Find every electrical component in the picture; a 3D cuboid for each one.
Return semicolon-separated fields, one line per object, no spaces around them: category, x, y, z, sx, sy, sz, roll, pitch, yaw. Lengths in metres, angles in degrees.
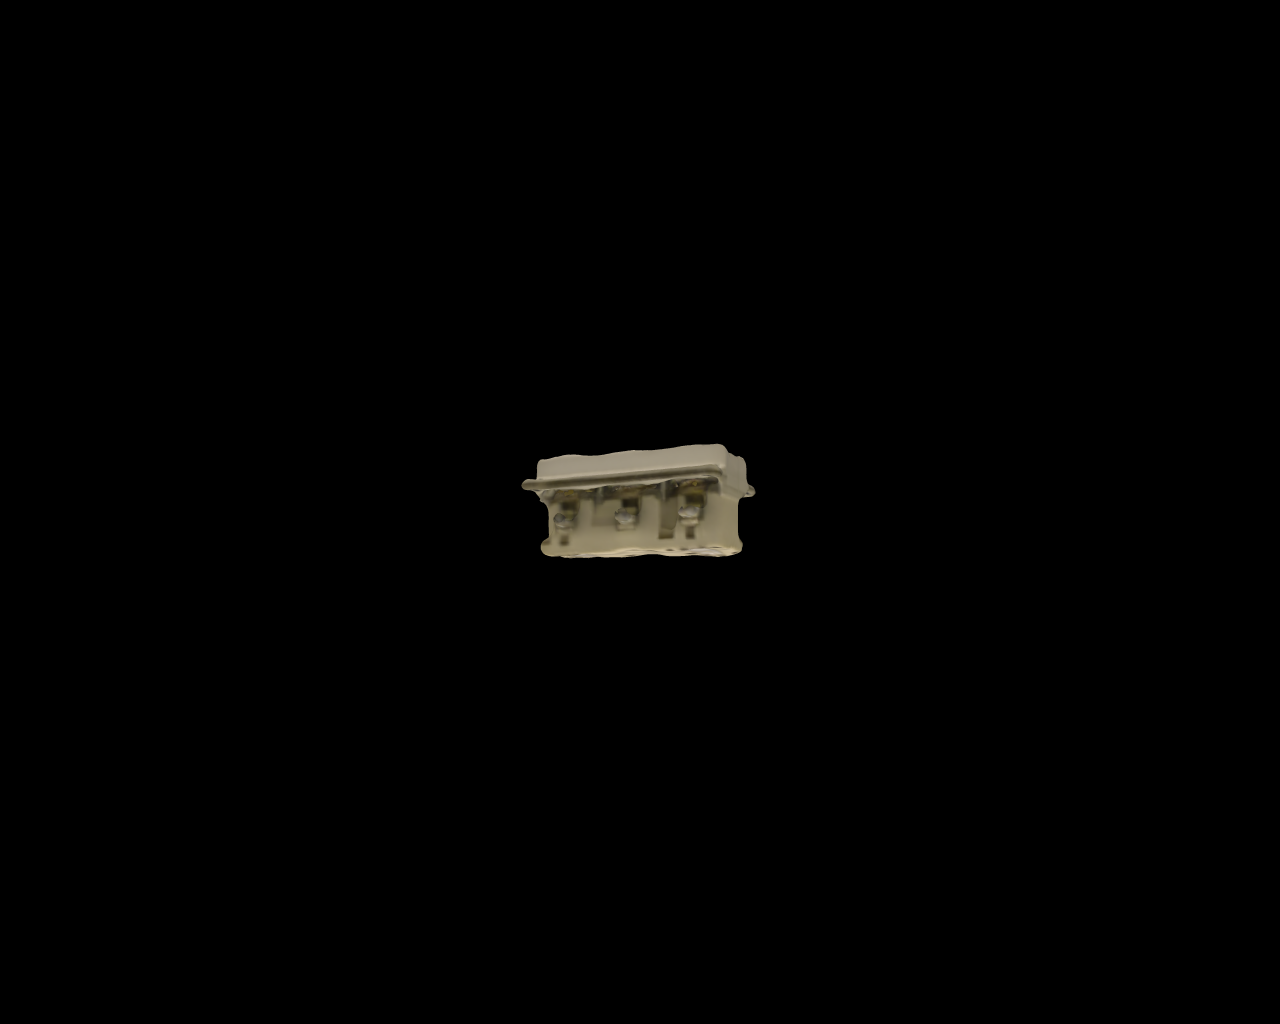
electrical component;0.001;-0.003;0.650;0.121;0.063;0.079;-3;-7;22
